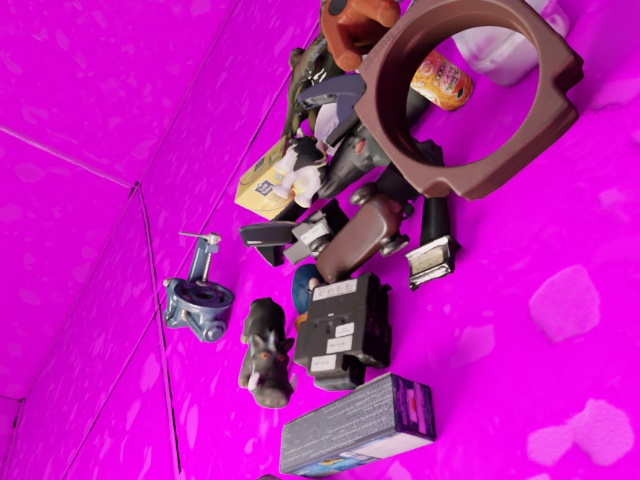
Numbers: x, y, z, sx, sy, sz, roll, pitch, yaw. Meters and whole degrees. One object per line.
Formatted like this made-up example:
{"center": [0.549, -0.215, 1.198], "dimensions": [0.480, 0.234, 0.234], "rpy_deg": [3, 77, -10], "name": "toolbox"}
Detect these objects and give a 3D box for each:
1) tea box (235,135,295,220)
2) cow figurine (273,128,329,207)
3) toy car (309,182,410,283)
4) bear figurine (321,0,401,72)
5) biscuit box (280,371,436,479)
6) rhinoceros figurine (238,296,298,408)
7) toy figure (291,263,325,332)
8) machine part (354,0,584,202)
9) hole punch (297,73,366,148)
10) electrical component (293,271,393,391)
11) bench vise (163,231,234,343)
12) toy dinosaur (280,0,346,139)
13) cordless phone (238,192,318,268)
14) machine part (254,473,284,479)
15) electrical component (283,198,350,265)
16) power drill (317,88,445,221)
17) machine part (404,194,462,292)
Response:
{"center": [-0.077, -0.112, 1.024], "dimensions": [0.169, 0.098, 0.068], "rpy_deg": [-34, 39, 46], "name": "tea box"}
{"center": [-0.023, -0.131, 0.854], "dimensions": [0.098, 0.068, 0.167], "rpy_deg": [-54, 20, 27], "name": "cow figurine"}
{"center": [0.048, 0.004, 0.700], "dimensions": [0.089, 0.053, 0.202], "rpy_deg": [57, 147, 13], "name": "toy car"}
{"center": [0.092, -0.303, 0.829], "dimensions": [0.120, 0.195, 0.132], "rpy_deg": [-44, 52, 21], "name": "bear figurine"}
{"center": [0.034, 0.213, 0.597], "dimensions": [0.202, 0.059, 0.063], "rpy_deg": [-38, 39, 39], "name": "biscuit box"}
{"center": [-0.071, 0.163, 0.773], "dimensions": [0.190, 0.073, 0.112], "rpy_deg": [-101, 27, -54], "name": "rhinoceros figurine"}
{"center": [-0.011, 0.104, 0.767], "dimensions": [0.058, 0.064, 0.154], "rpy_deg": [-12, 51, 7], "name": "toy figure"}
{"center": [0.155, -0.158, 0.579], "dimensions": [0.201, 0.087, 0.201], "rpy_deg": [-44, 68, 26], "name": "machine part"}
{"center": [0.031, -0.213, 0.825], "dimensions": [0.116, 0.092, 0.142], "rpy_deg": [-42, -1, 7], "name": "hole punch"}
{"center": [0.028, 0.117, 0.667], "dimensions": [0.115, 0.058, 0.134], "rpy_deg": [-17, 51, 41], "name": "electrical component"}
{"center": [-0.249, 0.086, 1.102], "dimensions": [0.224, 0.129, 0.240], "rpy_deg": [43, 123, 54], "name": "bench vise"}
{"center": [-0.011, -0.309, 1.039], "dimensions": [0.199, 0.105, 0.470], "rpy_deg": [-90, 20, -49], "name": "toy dinosaur"}
{"center": [-0.042, -0.048, 0.903], "dimensions": [0.184, 0.089, 0.146], "rpy_deg": [-47, -3, 3], "name": "cordless phone"}
{"center": [-0.028, 0.326, 0.587], "dimensions": [0.243, 0.079, 0.079], "rpy_deg": [1, 67, 61], "name": "machine part"}
{"center": [-0.002, -0.002, 0.815], "dimensions": [0.119, 0.075, 0.048], "rpy_deg": [-39, 2, 44], "name": "electrical component"}
{"center": [0.086, -0.110, 0.773], "dimensions": [0.232, 0.086, 0.207], "rpy_deg": [-51, 22, 18], "name": "power drill"}
{"center": [0.134, -0.012, 0.643], "dimensions": [0.084, 0.039, 0.139], "rpy_deg": [-41, 36, 51], "name": "machine part"}
